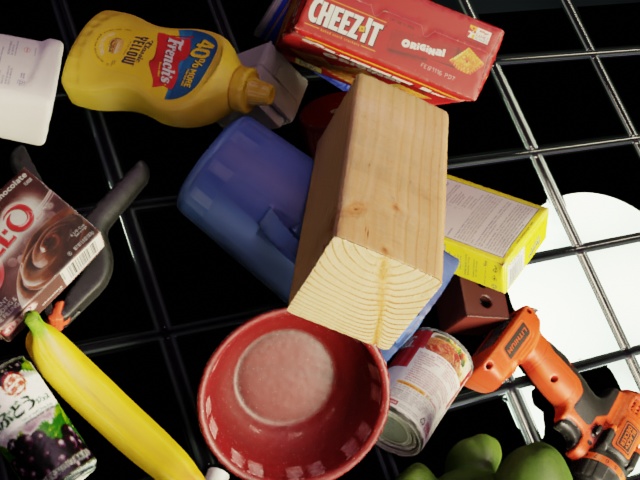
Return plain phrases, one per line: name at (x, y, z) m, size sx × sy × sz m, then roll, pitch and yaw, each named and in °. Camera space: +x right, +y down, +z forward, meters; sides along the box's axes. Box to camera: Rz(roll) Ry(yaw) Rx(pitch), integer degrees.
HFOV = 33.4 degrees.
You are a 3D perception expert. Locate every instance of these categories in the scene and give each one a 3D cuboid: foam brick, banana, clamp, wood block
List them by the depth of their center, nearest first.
banana at (-0.168, 0.133, 0.842) m, size 0.197 × 0.070 × 0.037 m, roll 46°, pitch 79°, yaw -9°
wood block at (0.043, -0.028, 0.858) m, size 0.090 × 0.091 × 0.206 m, roll 23°, pitch 42°, yaw -13°
clamp at (-0.203, -0.006, 0.911) m, size 0.120 × 0.039 × 0.171 m, roll -4°, pitch 67°, yaw -8°
foam brick at (0.147, 0.051, 1.056) m, size 0.052 × 0.051 × 0.078 m, roll 5°, pitch 62°, yaw -25°

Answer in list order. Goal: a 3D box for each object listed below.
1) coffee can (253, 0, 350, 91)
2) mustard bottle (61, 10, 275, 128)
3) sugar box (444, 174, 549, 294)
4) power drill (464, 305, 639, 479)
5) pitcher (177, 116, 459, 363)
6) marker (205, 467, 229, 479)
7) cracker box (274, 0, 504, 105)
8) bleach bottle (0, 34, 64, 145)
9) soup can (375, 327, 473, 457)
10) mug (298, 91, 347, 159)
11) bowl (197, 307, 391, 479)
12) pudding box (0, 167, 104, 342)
coffee can at (0.016, -0.219, 1.104) m, size 0.140 × 0.103 × 0.102 m, roll 31°, pitch 54°, yaw -9°
mustard bottle at (-0.130, -0.149, 0.964) m, size 0.192 × 0.058 × 0.096 m, roll 15°, pitch 61°, yaw 17°
sugar box at (0.120, -0.018, 1.033) m, size 0.176 × 0.048 × 0.093 m, roll 20°, pitch 47°, yaw 29°
power drill at (0.224, 0.170, 1.029) m, size 0.187 × 0.057 × 0.184 m, roll 45°, pitch 50°, yaw -2°
pitcher at (-0.006, 0.001, 0.952) m, size 0.243 × 0.149 × 0.144 m, roll 37°, pitch 56°, yaw 0°
marker at (-0.102, 0.238, 0.847) m, size 0.020 × 0.020 × 0.121 m, roll 29°, pitch 54°, yaw -10°
cracker box at (0.050, -0.176, 0.951) m, size 0.164 × 0.214 × 0.072 m, roll 20°, pitch 93°, yaw -8°
bleach bottle at (-0.351, -0.151, 0.904) m, size 0.250 × 0.068 × 0.102 m, roll 11°, pitch 42°, yaw -16°
soup can at (0.087, 0.138, 0.968) m, size 0.068 × 0.069 × 0.102 m, roll 41°, pitch 54°, yaw -1°
mug at (0.019, -0.096, 1.037) m, size 0.093 × 0.081 × 0.117 m, roll -24°, pitch 34°, yaw -18°
bowl at (-0.025, 0.125, 0.896) m, size 0.162 × 0.055 × 0.162 m, roll -2°, pitch 104°, yaw -10°
pudding box at (-0.243, 0.011, 0.856) m, size 0.090 × 0.039 × 0.113 m, roll 39°, pitch 70°, yaw 13°
